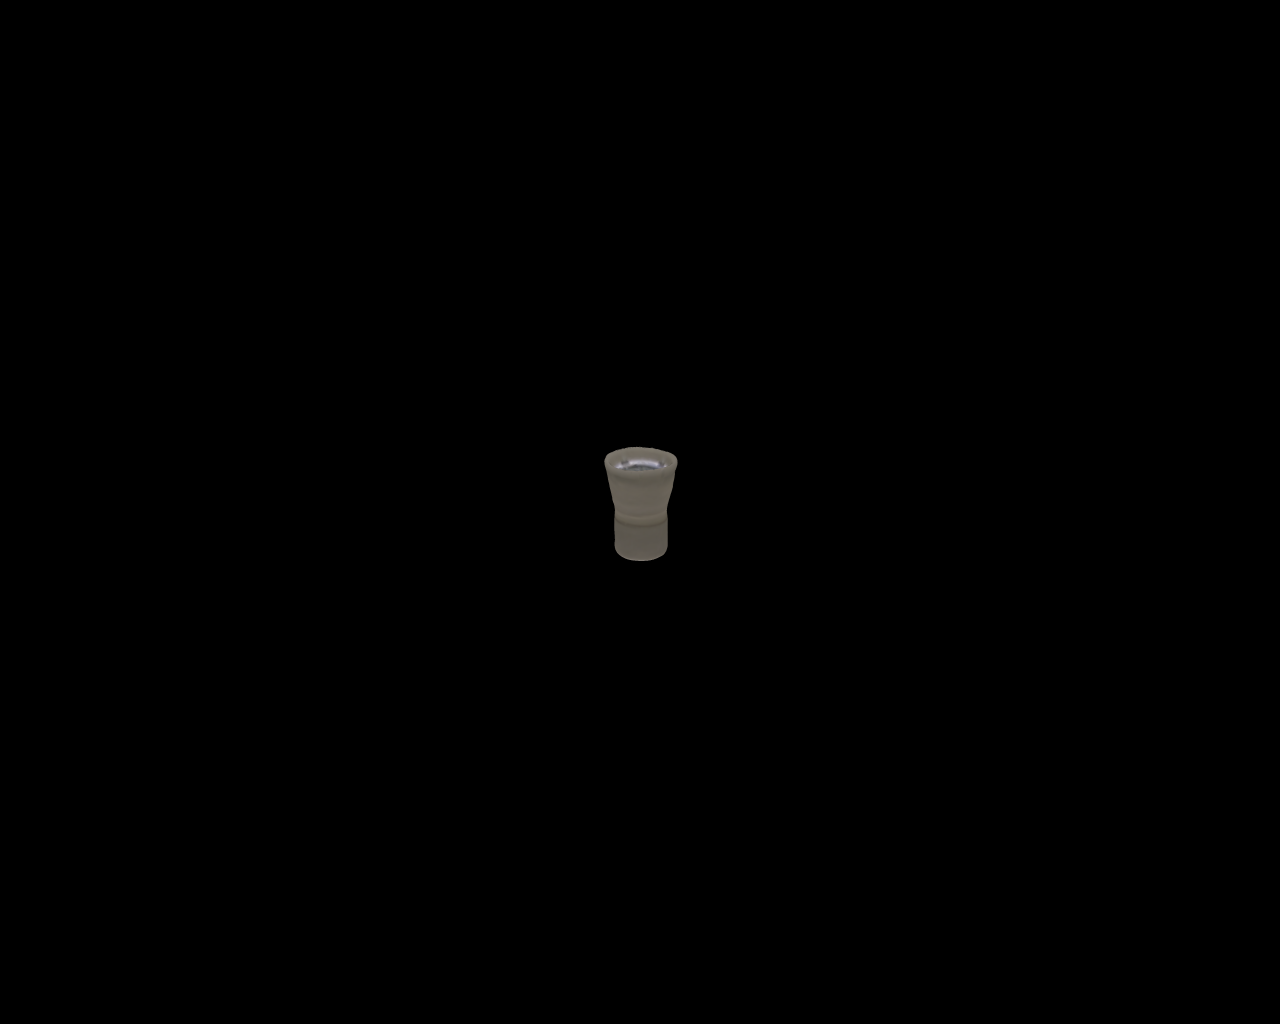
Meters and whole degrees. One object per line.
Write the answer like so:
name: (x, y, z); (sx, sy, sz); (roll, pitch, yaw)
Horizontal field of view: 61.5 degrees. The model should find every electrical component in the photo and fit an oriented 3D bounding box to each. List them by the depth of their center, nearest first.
electrical component: (0.001, -0.003, 0.650); (0.044, 0.065, 0.044); (0, 24, 0)
